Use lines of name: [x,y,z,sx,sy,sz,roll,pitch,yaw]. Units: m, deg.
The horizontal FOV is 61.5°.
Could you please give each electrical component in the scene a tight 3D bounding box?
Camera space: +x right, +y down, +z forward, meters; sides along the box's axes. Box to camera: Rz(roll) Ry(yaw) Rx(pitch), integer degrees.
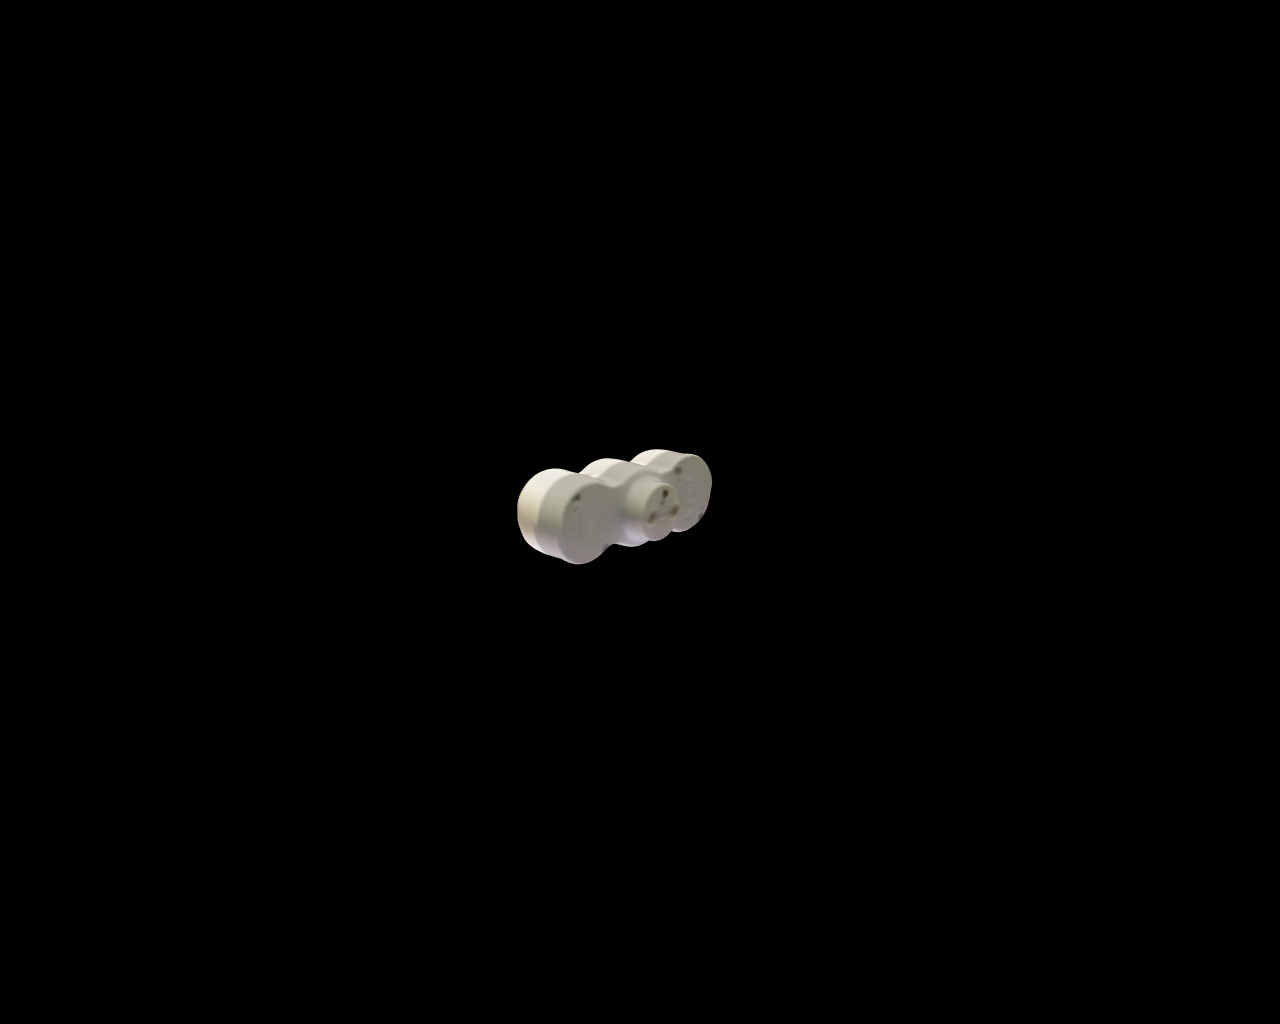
electrical component: [0.001,-0.003,0.650,0.074,0.052,0.138,14,20,42]
